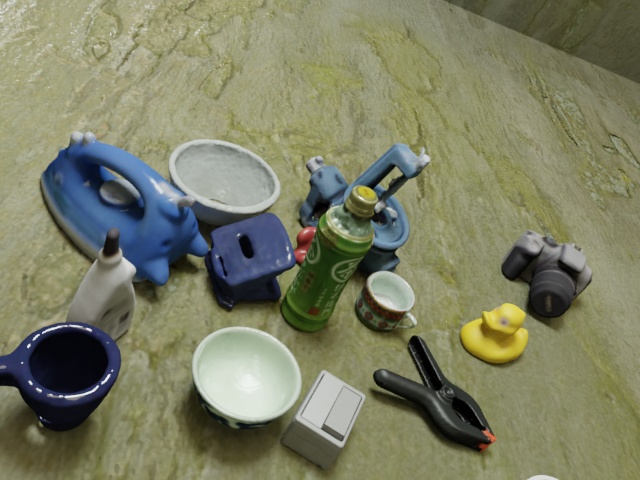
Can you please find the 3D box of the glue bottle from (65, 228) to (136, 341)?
[{"bbox_3d":[-0.224,0.051,0.599,0.037,0.173,0.078,35,39,12],"label":"glue bottle"}]

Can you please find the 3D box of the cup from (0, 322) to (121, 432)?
[{"bbox_3d":[-0.256,0.140,0.544,0.118,0.095,0.091,3,44,-27],"label":"cup"}]

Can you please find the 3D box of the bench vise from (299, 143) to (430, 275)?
[{"bbox_3d":[0.060,-0.069,0.856,0.207,0.219,0.122,31,39,6],"label":"bench vise"}]

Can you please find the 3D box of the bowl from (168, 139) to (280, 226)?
[{"bbox_3d":[-0.149,-0.073,0.860,0.168,0.074,0.167,16,40,-13],"label":"bowl"}]

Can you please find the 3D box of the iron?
[{"bbox_3d":[-0.261,-0.062,0.731,0.258,0.141,0.119,35,39,10],"label":"iron"}]

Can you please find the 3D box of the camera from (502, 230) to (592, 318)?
[{"bbox_3d":[0.397,0.060,0.994,0.143,0.100,0.137,33,39,9],"label":"camera"}]

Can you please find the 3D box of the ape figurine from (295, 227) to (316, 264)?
[{"bbox_3d":[0.008,0.003,0.848,0.076,0.092,0.077,-3,47,-32],"label":"ape figurine"}]

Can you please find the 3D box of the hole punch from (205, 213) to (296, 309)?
[{"bbox_3d":[-0.095,0.024,0.768,0.101,0.091,0.108,-1,46,-30],"label":"hole punch"}]

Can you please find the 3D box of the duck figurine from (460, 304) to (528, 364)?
[{"bbox_3d":[0.273,0.132,0.856,0.105,0.086,0.077,10,41,-19],"label":"duck figurine"}]
